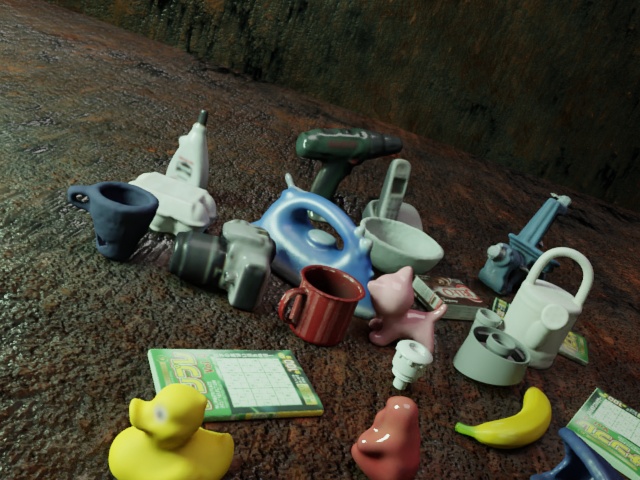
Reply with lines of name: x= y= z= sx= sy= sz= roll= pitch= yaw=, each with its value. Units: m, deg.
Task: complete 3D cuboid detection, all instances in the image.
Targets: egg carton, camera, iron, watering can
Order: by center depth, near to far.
camera: x=-0.138 y=0.016 z=0.818 sx=0.137 sy=0.101 sz=0.143 roll=14 pitch=22 yaw=-15
watering can: x=0.369 y=0.106 z=0.921 sx=0.101 sy=0.194 sz=0.172 roll=16 pitch=22 yaw=-9
iron: x=0.008 y=0.003 z=0.922 sx=0.257 sy=0.141 sz=0.119 roll=32 pitch=24 yaw=27
egg carton: x=-0.247 y=-0.056 z=0.938 sx=0.150 sy=0.069 sz=0.107 roll=19 pitch=21 yaw=-2

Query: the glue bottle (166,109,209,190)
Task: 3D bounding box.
glue bottle: x=-0.233 y=-0.158 z=1.052 sx=0.078 sy=0.173 sz=0.037 roll=24 pitch=22 yaw=11

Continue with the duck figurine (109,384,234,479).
duck figurine: x=-0.121 y=0.165 z=0.495 sx=0.105 sy=0.086 sz=0.077 roll=14 pitch=22 yaw=-16

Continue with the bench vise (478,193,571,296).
bench vise: x=0.436 y=0.011 z=1.173 sx=0.121 sy=0.220 sz=0.208 roll=32 pitch=24 yaw=28

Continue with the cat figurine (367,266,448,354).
cat figurine: x=0.120 y=0.098 z=0.827 sx=0.128 sy=0.118 sz=0.067 roll=19 pitch=21 yaw=-2

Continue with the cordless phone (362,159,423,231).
cordless phone: x=0.170 y=-0.073 z=1.189 sx=0.148 sy=0.185 sz=0.093 roll=0 pitch=29 yaw=-41

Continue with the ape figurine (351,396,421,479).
ape figurine: x=0.074 y=0.198 z=0.581 sx=0.078 sy=0.092 sz=0.076 roll=7 pitch=25 yaw=-29

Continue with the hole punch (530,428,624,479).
hole punch: x=0.300 y=0.267 z=0.616 sx=0.101 sy=0.091 sz=0.108 roll=13 pitch=22 yaw=-17

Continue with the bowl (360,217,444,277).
bowl: x=0.144 y=0.024 z=1.083 sx=0.167 sy=0.075 sz=0.167 roll=17 pitch=22 yaw=-7

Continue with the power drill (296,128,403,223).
power drill: x=0.046 y=-0.142 z=1.211 sx=0.230 sy=0.208 sz=0.075 roll=9 pitch=24 yaw=-26

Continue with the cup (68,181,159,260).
cup: x=-0.290 y=-0.025 z=0.791 sx=0.118 sy=0.095 sz=0.091 roll=11 pitch=23 yaw=-21
